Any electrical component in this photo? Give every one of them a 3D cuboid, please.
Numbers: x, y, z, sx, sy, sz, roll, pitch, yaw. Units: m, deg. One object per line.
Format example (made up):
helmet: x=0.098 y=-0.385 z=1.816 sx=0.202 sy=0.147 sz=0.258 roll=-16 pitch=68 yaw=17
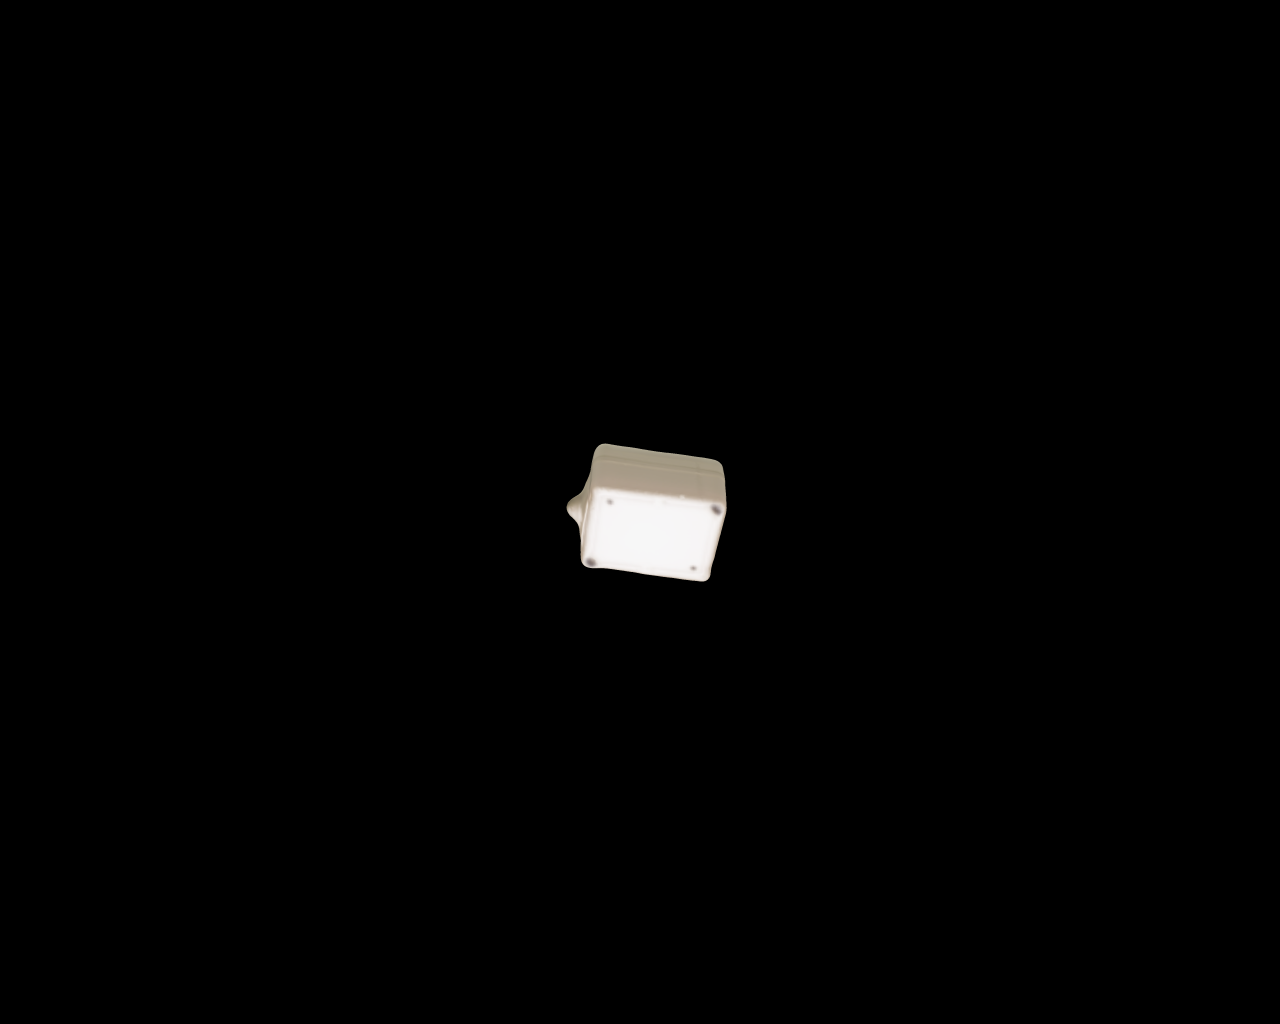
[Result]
electrical component: x=0.001 y=-0.003 z=0.650 sx=0.096 sy=0.061 sz=0.061 roll=8 pitch=34 yaw=-5
